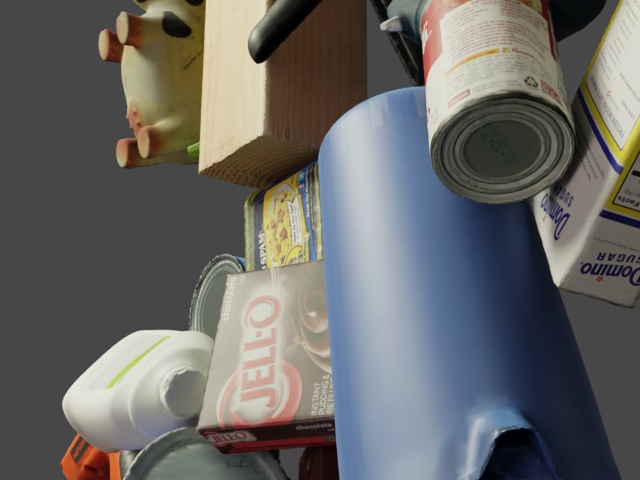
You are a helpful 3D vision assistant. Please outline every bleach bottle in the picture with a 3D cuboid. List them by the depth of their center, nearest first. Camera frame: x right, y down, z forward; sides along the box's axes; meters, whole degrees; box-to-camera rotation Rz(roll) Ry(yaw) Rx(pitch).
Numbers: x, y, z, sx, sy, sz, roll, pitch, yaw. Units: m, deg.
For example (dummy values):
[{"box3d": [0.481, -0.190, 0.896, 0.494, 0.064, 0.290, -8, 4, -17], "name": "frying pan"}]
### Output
[{"box3d": [-0.121, 0.109, 0.749, 0.102, 0.068, 0.251, -46, 8, -16], "name": "bleach bottle"}]

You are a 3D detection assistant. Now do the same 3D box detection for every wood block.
[{"box3d": [-0.025, -0.146, 0.773, 0.090, 0.090, 0.206, -24, 60, 51], "name": "wood block"}]

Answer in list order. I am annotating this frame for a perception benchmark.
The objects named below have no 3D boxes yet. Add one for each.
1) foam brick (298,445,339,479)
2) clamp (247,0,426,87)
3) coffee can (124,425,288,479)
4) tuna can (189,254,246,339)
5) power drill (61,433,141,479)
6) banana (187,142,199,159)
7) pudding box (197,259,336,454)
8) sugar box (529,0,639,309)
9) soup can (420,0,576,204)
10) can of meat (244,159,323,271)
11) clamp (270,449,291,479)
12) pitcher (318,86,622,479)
[{"box3d": [0.016, 0.155, 0.619, 0.053, 0.051, 0.078, 116, 162, -46], "name": "foam brick"}, {"box3d": [0.032, -0.179, 0.706, 0.039, 0.120, 0.171, 127, 161, -77], "name": "clamp"}, {"box3d": [-0.080, 0.193, 0.668, 0.140, 0.102, 0.103, 111, 153, -52], "name": "coffee can"}, {"box3d": [-0.065, 0.056, 0.818, 0.086, 0.033, 0.086, -25, 59, 51], "name": "tuna can"}, {"box3d": [-0.166, 0.244, 0.889, 0.185, 0.057, 0.188, -53, 43, 27], "name": "power drill"}, {"box3d": [-0.062, -0.161, 0.865, 0.037, 0.070, 0.198, 61, -145, -71], "name": "banana"}, {"box3d": [-0.018, 0.068, 0.633, 0.090, 0.039, 0.113, -9, 49, 22], "name": "pudding box"}, {"box3d": [0.151, -0.067, 0.475, 0.093, 0.048, 0.176, -87, 13, -59], "name": "sugar box"}, {"box3d": [0.085, -0.075, 0.518, 0.069, 0.068, 0.102, -47, 29, 38], "name": "soup can"}, {"box3d": [-0.005, 0.001, 0.724, 0.084, 0.057, 0.102, -27, 58, 47], "name": "can of meat"}, {"box3d": [-0.044, 0.159, 0.748, 0.210, 0.036, 0.164, -35, 58, 50], "name": "clamp"}, {"box3d": [0.063, 0.049, 0.555, 0.149, 0.144, 0.243, -31, 49, 32], "name": "pitcher"}]
